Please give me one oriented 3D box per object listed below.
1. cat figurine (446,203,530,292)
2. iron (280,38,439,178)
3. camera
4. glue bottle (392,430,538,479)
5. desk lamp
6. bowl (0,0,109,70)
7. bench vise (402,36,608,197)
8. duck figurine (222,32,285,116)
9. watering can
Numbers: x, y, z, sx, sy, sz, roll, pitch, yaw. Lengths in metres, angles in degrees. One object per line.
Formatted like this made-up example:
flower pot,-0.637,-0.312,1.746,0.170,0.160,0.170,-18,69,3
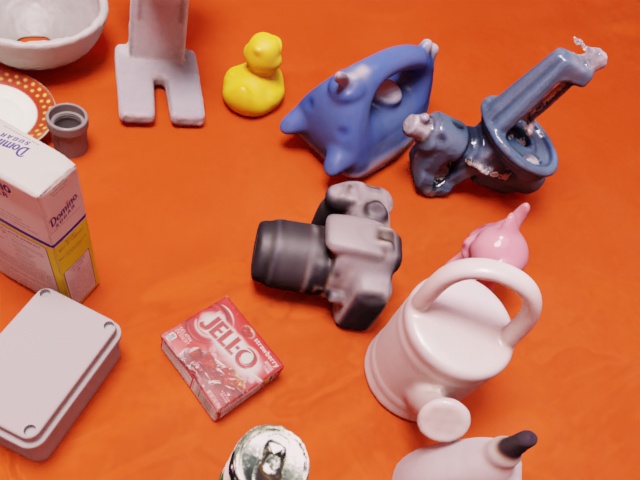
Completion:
cat figurine,0.193,0.007,0.620,0.067,0.117,0.128,37,53,10
iron,0.079,-0.184,0.702,0.118,0.141,0.259,44,55,15
camera,0.005,0.002,0.573,0.137,0.100,0.143,10,54,-11
glue bottle,0.117,0.177,0.440,0.078,0.173,0.037,19,52,-4
desk lamp,-0.174,-0.273,0.637,0.118,0.213,0.203,-4,57,-20
bowl,-0.329,-0.248,0.657,0.168,0.074,0.167,9,54,-12
bench vise,0.211,-0.128,0.656,0.208,0.219,0.121,-12,61,-25
duck figurine,-0.076,-0.211,0.706,0.077,0.086,0.105,26,52,1
watering can,0.115,0.086,0.490,0.101,0.194,0.173,5,55,-14
